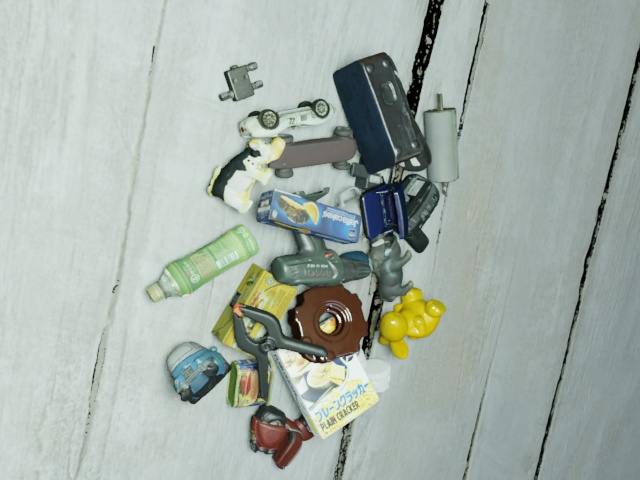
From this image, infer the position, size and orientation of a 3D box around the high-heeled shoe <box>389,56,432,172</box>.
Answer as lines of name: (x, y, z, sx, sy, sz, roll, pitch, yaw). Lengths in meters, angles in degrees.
high-heeled shoe: (0.182, -0.272, 1.163, 0.086, 0.145, 0.248, -18, 112, -28)

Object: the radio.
radio: (0.117, -0.259, 1.106, 0.073, 0.131, 0.229, -25, 98, -22)

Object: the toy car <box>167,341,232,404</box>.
toy car: (-0.248, 0.250, 1.046, 0.109, 0.161, 0.103, -44, 76, -7)

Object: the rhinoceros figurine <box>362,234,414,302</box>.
rhinoceros figurine: (0.156, 0.054, 1.276, 0.112, 0.073, 0.190, -21, 114, -14)

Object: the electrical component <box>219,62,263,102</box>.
electrical component: (-0.154, -0.300, 1.023, 0.094, 0.021, 0.063, -28, 115, -22)

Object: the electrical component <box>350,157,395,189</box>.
electrical component: (0.108, -0.148, 1.205, 0.119, 0.048, 0.074, 3, 100, -32)

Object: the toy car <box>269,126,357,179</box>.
toy car: (-0.016, -0.183, 1.117, 0.202, 0.053, 0.089, -12, 122, -23)

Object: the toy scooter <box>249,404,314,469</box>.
toy scooter: (-0.093, 0.450, 1.213, 0.183, 0.075, 0.135, 26, 89, -38)

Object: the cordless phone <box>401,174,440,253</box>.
cordless phone: (0.244, -0.057, 1.306, 0.146, 0.089, 0.184, -55, 134, -10)

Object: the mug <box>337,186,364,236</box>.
mug: (0.081, -0.069, 1.196, 0.107, 0.081, 0.109, -35, 113, -34)

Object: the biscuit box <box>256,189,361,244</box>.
biscuit box: (-0.017, -0.041, 1.038, 0.202, 0.063, 0.059, 14, 79, -28)

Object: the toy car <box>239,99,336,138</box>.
toy car: (-0.062, -0.239, 1.063, 0.202, 0.074, 0.056, -18, 107, -27)

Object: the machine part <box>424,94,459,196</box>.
machine part: (0.291, -0.226, 1.283, 0.079, 0.079, 0.243, -18, 111, -27)

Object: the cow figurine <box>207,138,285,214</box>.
cow figurine: (-0.141, -0.139, 1.034, 0.098, 0.068, 0.167, 32, 94, -12)

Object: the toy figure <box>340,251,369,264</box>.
toy figure: (0.037, 0.065, 1.203, 0.154, 0.064, 0.057, -17, 99, -23)

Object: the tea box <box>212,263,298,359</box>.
tea box: (-0.135, 0.147, 1.115, 0.098, 0.068, 0.169, 36, 81, -32)

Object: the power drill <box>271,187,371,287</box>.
power drill: (-0.002, -0.003, 1.124, 0.232, 0.086, 0.207, -9, 94, -32)

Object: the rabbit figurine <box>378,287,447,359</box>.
rabbit figurine: (0.199, 0.202, 1.307, 0.173, 0.122, 0.162, -7, 129, -50)

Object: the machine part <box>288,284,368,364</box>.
machine part: (0.019, 0.178, 1.160, 0.179, 0.056, 0.179, 6, 73, -19)

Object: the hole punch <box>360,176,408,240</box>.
hole punch: (0.155, -0.063, 1.159, 0.116, 0.092, 0.142, -30, 112, -51)
